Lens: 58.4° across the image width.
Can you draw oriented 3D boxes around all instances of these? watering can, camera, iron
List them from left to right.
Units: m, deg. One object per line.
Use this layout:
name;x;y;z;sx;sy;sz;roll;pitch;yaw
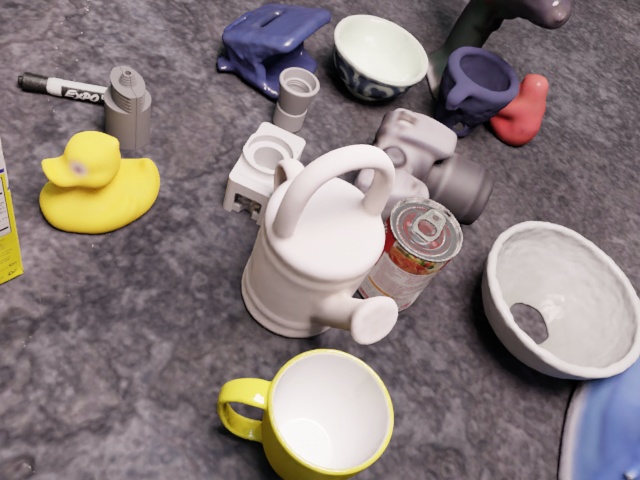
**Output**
watering can;0.006;0.001;0.462;0.172;0.194;0.101;45;55;13
camera;0.111;-0.063;0.601;0.137;0.100;0.143;24;53;-2
iron;0.317;0.140;0.508;0.118;0.141;0.259;45;55;14

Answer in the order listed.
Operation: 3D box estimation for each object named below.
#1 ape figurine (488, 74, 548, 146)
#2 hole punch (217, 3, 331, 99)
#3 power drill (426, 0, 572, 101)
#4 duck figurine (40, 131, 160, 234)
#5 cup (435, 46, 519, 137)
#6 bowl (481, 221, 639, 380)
ape figurine;0.260;-0.174;0.734;0.078;0.092;0.076;2;56;-18
hole punch;-0.055;-0.236;0.668;0.101;0.091;0.109;34;53;6
power drill;0.209;-0.269;0.709;0.076;0.208;0.229;3;56;-17
duck figurine;-0.192;-0.059;0.503;0.105;0.086;0.077;-18;64;-28
cup;0.174;-0.166;0.698;0.091;0.095;0.118;41;54;11
bowl;0.225;0.069;0.567;0.168;0.074;0.167;9;54;-13
